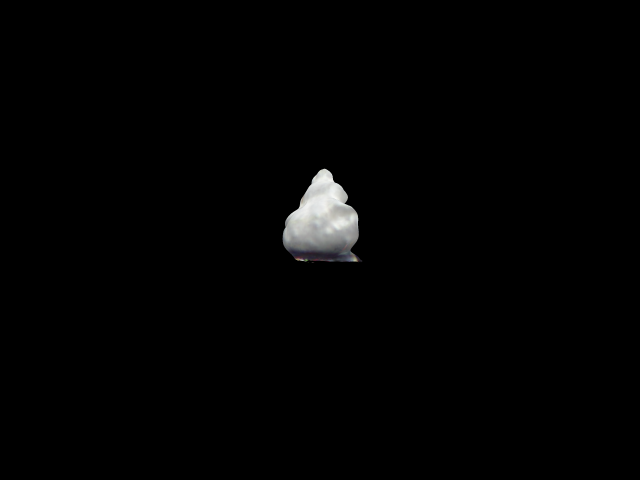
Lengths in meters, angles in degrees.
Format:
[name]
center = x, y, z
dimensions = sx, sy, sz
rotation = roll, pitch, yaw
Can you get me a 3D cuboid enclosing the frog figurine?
[frog figurine]
center = 0.003, -0.043, 0.850
dimensions = 0.122, 0.160, 0.137
rotation = 4, -7, -40
